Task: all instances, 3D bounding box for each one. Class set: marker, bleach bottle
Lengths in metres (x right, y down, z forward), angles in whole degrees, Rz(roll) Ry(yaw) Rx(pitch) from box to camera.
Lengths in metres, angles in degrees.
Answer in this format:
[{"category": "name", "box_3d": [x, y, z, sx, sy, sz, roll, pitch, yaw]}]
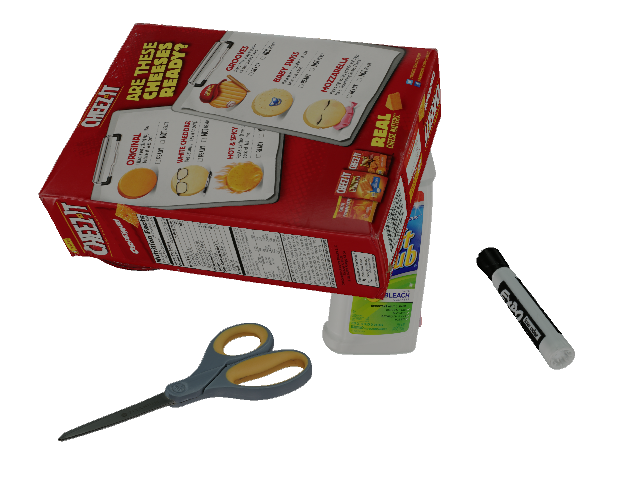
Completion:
[{"category": "marker", "box_3d": [0.137, 0.042, 0.726, 0.020, 0.020, 0.121, 0, 33, -20]}, {"category": "bleach bottle", "box_3d": [0.062, -0.008, 1.099, 0.102, 0.251, 0.068, 1, 18, -11]}]

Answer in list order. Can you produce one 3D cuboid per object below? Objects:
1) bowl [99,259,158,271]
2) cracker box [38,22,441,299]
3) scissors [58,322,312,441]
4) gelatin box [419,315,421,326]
[{"category": "bowl", "box_3d": [-0.159, -0.048, 1.019, 0.162, 0.162, 0.055, 0, -43, 12]}, {"category": "cracker box", "box_3d": [-0.043, -0.055, 0.681, 0.214, 0.164, 0.072, 7, -38, 16]}, {"category": "scissors", "box_3d": [-0.107, 0.107, 0.835, 0.201, 0.016, 0.096, -9, 33, -15]}, {"category": "gelatin box", "box_3d": [0.086, 0.068, 1.330, 0.073, 0.089, 0.030, 11, 31, 30]}]
